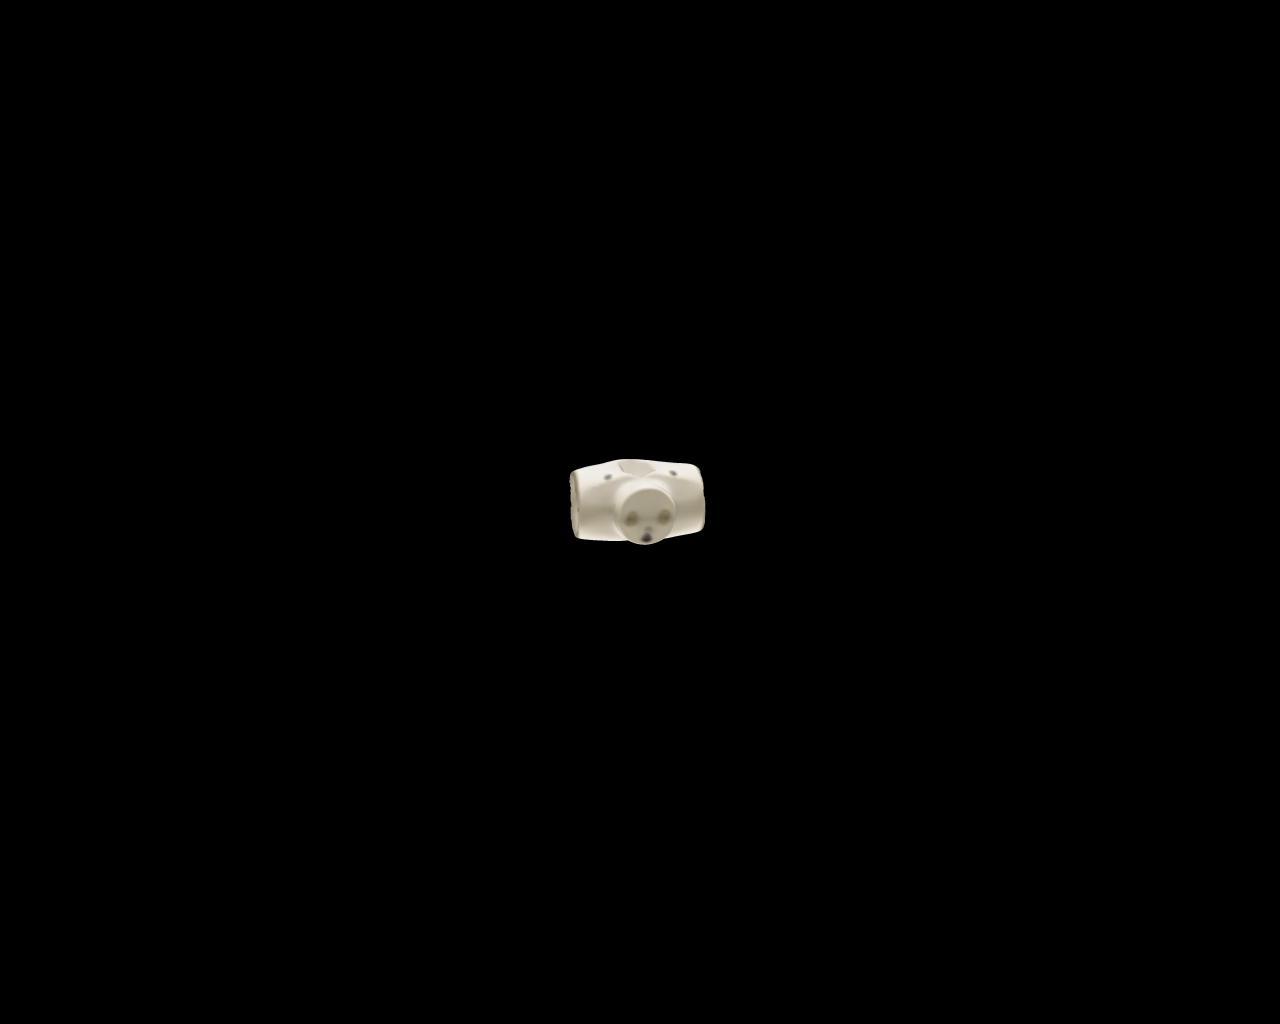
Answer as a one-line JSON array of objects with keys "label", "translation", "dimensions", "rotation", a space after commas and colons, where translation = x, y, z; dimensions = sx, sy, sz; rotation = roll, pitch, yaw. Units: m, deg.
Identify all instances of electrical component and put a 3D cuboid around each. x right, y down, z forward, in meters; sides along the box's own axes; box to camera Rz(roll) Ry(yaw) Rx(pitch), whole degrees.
[{"label": "electrical component", "translation": [0.001, -0.003, 0.650], "dimensions": [0.077, 0.043, 0.079], "rotation": [-3, 16, -9]}]
